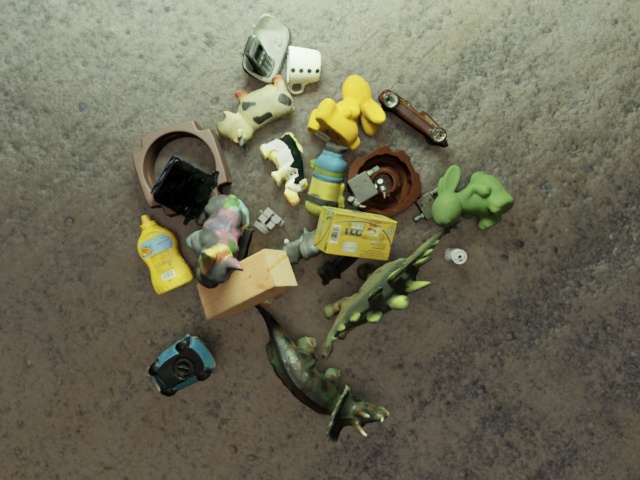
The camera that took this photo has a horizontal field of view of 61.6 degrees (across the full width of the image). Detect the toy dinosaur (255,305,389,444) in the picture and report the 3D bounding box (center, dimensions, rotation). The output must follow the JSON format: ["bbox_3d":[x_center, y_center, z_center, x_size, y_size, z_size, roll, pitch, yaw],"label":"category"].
[{"bbox_3d":[-0.032,0.312,1.239,0.405,0.192,0.131,42,89,-2],"label":"toy dinosaur"}]

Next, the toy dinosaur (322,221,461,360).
[{"bbox_3d":[0.160,0.102,1.230,0.471,0.199,0.105,-45,104,-31],"label":"toy dinosaur"}]

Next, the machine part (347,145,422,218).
[{"bbox_3d":[0.152,-0.136,1.293,0.179,0.056,0.179,0,92,-1],"label":"machine part"}]

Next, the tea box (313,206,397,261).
[{"bbox_3d":[0.080,-0.014,1.209,0.169,0.068,0.098,9,102,-30],"label":"tea box"}]

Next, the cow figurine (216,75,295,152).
[{"bbox_3d":[-0.154,-0.295,1.279,0.195,0.085,0.127,-23,85,1],"label":"cow figurine"}]

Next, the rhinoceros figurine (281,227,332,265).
[{"bbox_3d":[-0.003,-0.004,1.273,0.190,0.112,0.073,-30,119,-11],"label":"rhinoceros figurine"}]

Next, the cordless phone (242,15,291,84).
[{"bbox_3d":[-0.133,-0.450,1.223,0.089,0.184,0.146,22,92,4],"label":"cordless phone"}]

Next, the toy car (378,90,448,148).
[{"bbox_3d":[0.225,-0.287,1.271,0.202,0.089,0.053,35,95,1],"label":"toy car"}]

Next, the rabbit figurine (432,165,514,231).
[{"bbox_3d":[0.335,-0.095,1.250,0.170,0.121,0.159,-18,75,-13],"label":"rabbit figurine"}]

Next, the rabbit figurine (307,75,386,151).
[{"bbox_3d":[0.074,-0.306,1.264,0.162,0.122,0.173,26,73,-3],"label":"rabbit figurine"}]

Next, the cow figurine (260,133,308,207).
[{"bbox_3d":[-0.071,-0.168,1.290,0.098,0.068,0.167,-27,92,-5],"label":"cow figurine"}]

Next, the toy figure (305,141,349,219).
[{"bbox_3d":[0.013,-0.138,1.262,0.082,0.089,0.180,35,122,40],"label":"toy figure"}]

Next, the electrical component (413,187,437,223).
[{"bbox_3d":[0.261,-0.084,1.310,0.094,0.021,0.063,-33,91,2],"label":"electrical component"}]

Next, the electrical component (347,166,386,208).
[{"bbox_3d":[0.105,-0.117,1.242,0.102,0.045,0.078,-24,94,-1],"label":"electrical component"}]

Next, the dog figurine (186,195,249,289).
[{"bbox_3d":[-0.210,0.002,1.156,0.108,0.219,0.191,27,92,-23],"label":"dog figurine"}]

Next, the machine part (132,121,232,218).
[{"bbox_3d":[-0.325,-0.167,1.280,0.201,0.087,0.201,-18,93,1],"label":"machine part"}]

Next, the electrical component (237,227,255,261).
[{"bbox_3d":[-0.231,0.017,1.298,0.115,0.058,0.134,21,92,2],"label":"electrical component"}]

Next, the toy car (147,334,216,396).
[{"bbox_3d":[-0.323,0.294,1.283,0.162,0.103,0.109,-35,94,5],"label":"toy car"}]

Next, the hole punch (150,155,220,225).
[{"bbox_3d":[-0.309,-0.119,1.206,0.115,0.092,0.142,31,89,-31],"label":"hole punch"}]

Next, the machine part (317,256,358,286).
[{"bbox_3d":[0.055,0.051,1.294,0.139,0.084,0.039,-38,53,-9],"label":"machine part"}]
